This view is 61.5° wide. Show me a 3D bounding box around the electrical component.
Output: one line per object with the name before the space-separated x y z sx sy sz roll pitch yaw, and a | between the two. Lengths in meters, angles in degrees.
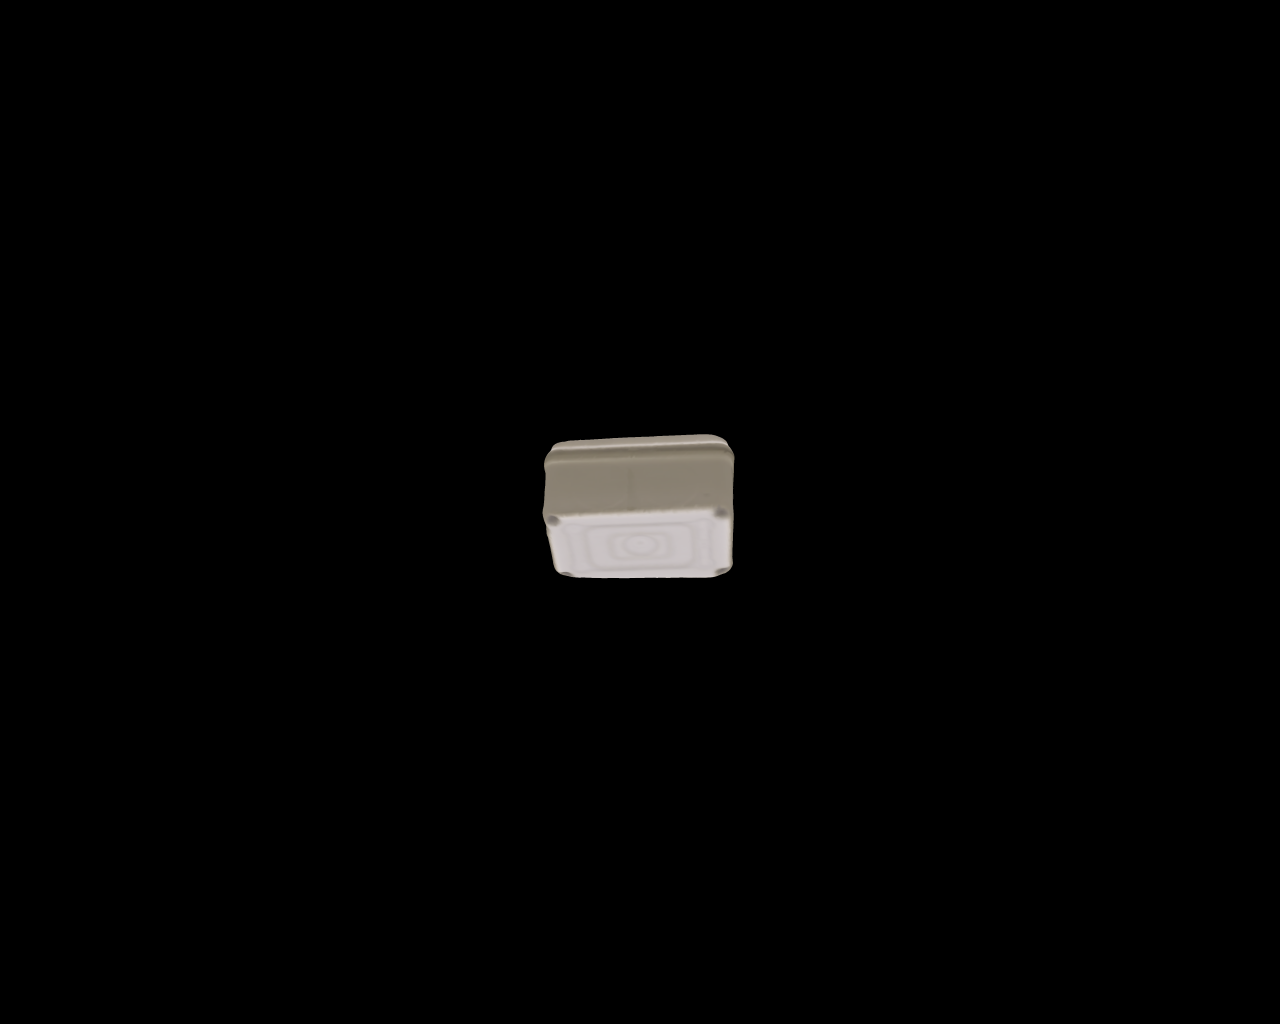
electrical component | 0.001 -0.003 0.650 0.113 0.057 0.078 -2 -35 2
